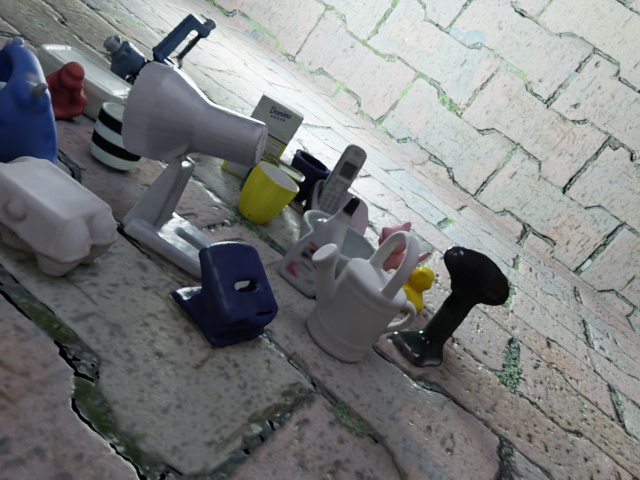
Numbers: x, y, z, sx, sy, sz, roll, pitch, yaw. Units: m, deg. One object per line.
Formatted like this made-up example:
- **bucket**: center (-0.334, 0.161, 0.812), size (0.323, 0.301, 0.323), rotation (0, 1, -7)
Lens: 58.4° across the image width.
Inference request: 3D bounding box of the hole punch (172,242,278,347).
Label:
- **hole punch**: center (-0.102, 0.063, 0.692), size (0.101, 0.091, 0.109), rotation (44, 21, 22)

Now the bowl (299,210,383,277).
- **bowl**: center (0.025, 0.025, 1.008), size (0.168, 0.074, 0.167), rotation (31, 20, -12)

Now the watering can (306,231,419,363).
- **watering can**: center (0.066, 0.068, 0.799), size (0.173, 0.194, 0.100), rotation (18, 25, -39)

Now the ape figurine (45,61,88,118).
- **ape figurine**: center (-0.400, -0.238, 0.897), size (0.078, 0.092, 0.076), rotation (23, 23, -30)

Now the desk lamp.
- **desk lamp**: center (-0.176, -0.096, 0.754), size (0.203, 0.213, 0.118), rotation (33, 20, -5)

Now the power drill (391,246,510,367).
- **power drill**: center (0.214, 0.106, 0.928), size (0.230, 0.208, 0.075), rotation (10, 31, -50)

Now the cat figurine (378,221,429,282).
- **cat figurine**: center (0.164, 0.019, 1.181), size (0.128, 0.117, 0.067), rotation (30, 20, -13)

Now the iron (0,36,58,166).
- **iron**: center (-0.389, -0.184, 0.716), size (0.119, 0.141, 0.257), rotation (14, 28, -45)

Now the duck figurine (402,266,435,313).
- **duck figurine**: center (0.183, 0.089, 1.101), size (0.077, 0.086, 0.105), rotation (42, 21, 18)

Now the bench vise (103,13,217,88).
- **bench vise**: center (-0.309, -0.365, 1.144), size (0.121, 0.219, 0.208), rotation (45, 22, 27)

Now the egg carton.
- **egg carton**: center (-0.299, -0.029, 0.616), size (0.150, 0.069, 0.107), rotation (36, 20, 2)

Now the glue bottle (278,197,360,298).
- **glue bottle**: center (0.008, 0.003, 0.885), size (0.078, 0.173, 0.037), rotation (37, 20, 6)

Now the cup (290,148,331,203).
- **cup**: center (-0.042, -0.138, 1.243), size (0.092, 0.095, 0.117), rotation (16, 27, -42)

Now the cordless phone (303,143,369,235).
- **cordless phone**: center (0.062, -0.097, 1.182), size (0.148, 0.185, 0.094), rotation (22, 23, -33)
